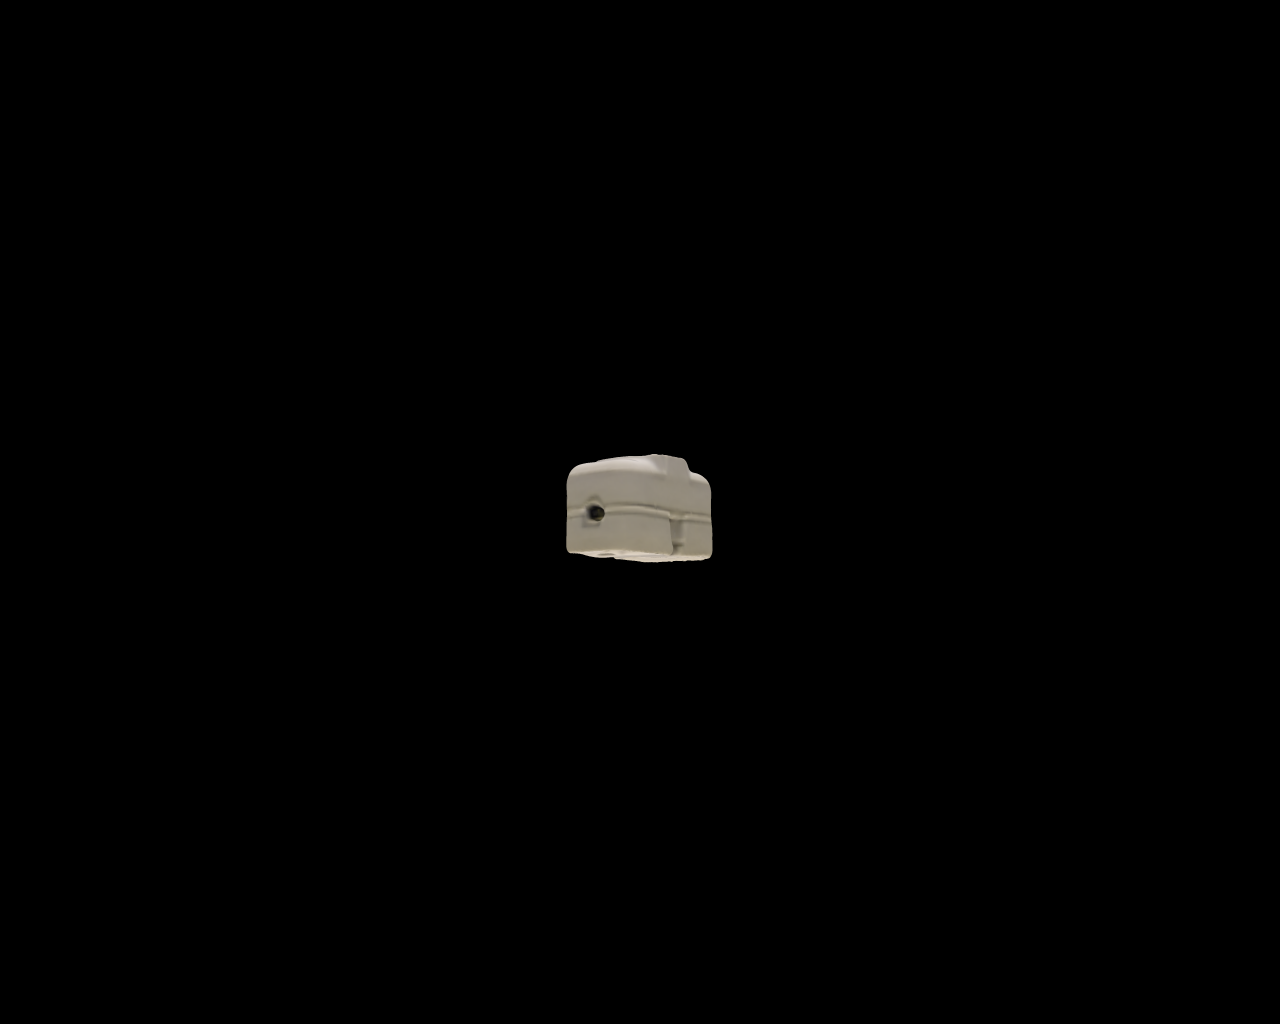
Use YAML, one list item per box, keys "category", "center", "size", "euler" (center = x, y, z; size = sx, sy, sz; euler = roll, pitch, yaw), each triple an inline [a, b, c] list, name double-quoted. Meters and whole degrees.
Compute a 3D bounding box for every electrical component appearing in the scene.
- category: "electrical component"
  center: [0.001, -0.003, 0.650]
  size: [0.053, 0.059, 0.095]
  euler: [-5, -8, 35]
